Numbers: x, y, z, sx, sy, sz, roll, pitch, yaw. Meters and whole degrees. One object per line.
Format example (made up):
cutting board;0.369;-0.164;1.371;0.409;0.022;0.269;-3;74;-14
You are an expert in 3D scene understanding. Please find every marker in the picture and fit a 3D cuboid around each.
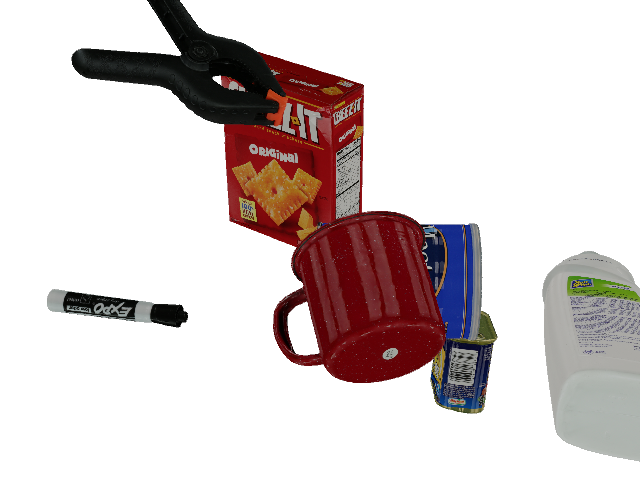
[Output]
marker;-0.168;0.056;0.884;0.121;0.020;0.020;6;1;14

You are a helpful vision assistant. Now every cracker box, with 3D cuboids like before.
cracker box;-0.034;-0.099;1.269;0.164;0.214;0.072;22;41;29

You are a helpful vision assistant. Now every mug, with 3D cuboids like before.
mug;0.023;0.045;0.700;0.117;0.081;0.093;-22;-33;12

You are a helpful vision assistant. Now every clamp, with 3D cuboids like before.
clamp;-0.102;-0.152;0.871;0.171;0.120;0.039;23;-27;-4

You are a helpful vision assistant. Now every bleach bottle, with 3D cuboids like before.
bleach bottle;0.223;0.070;0.817;0.102;0.068;0.250;9;23;6

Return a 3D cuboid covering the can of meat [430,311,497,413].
can of meat;0.150;0.126;1.135;0.057;0.084;0.102;6;14;0

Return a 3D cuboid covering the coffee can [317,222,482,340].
coffee can;0.067;0.035;0.941;0.140;0.103;0.103;1;0;3
